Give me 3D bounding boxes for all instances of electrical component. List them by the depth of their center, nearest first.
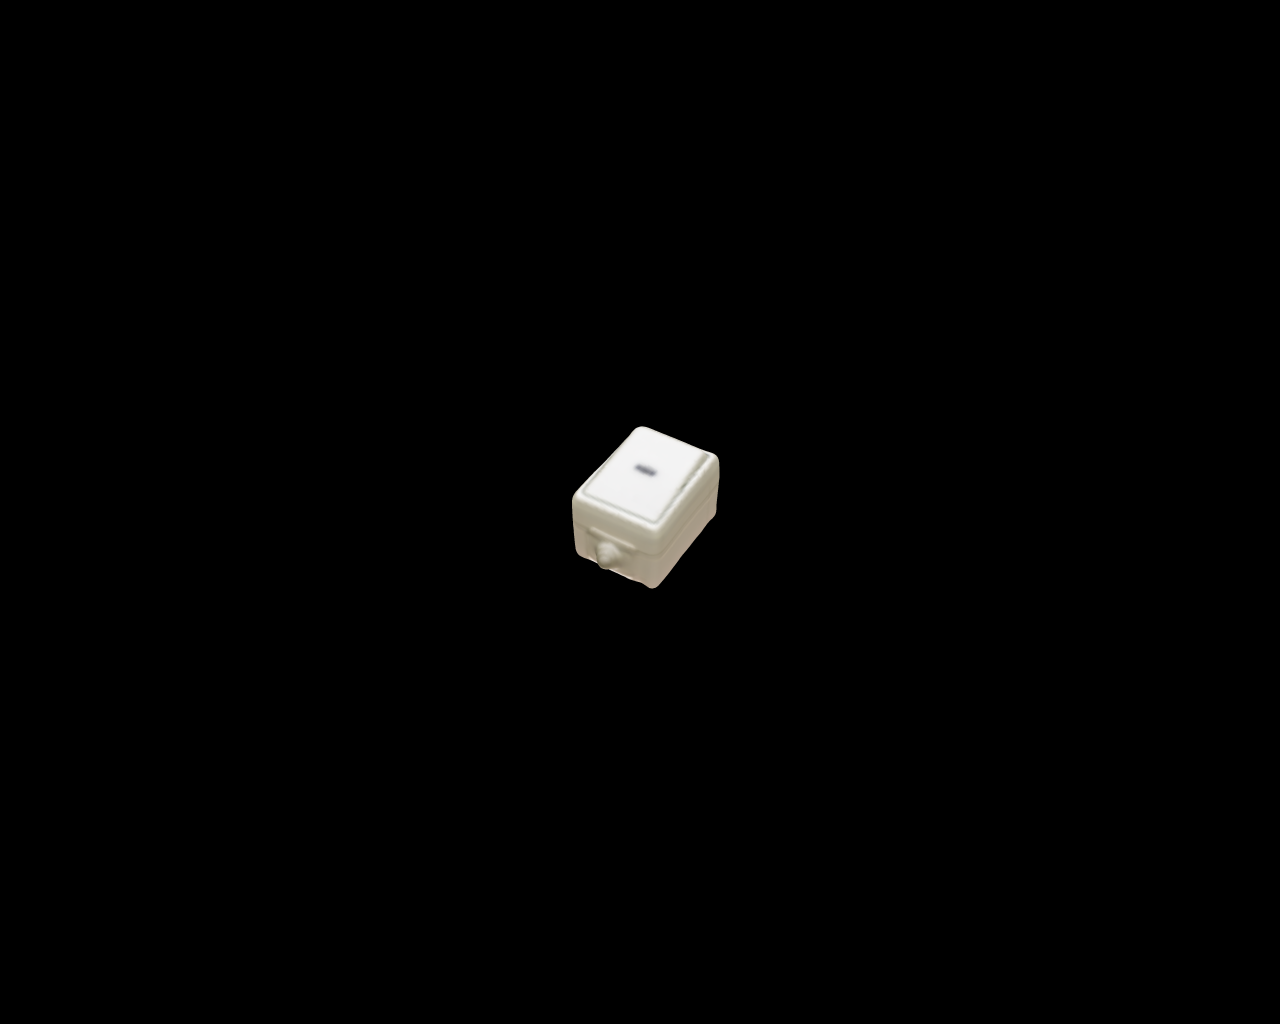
[{"bbox_3d":[0.001,-0.003,0.650,0.062,0.061,0.096,24,50,22],"label":"electrical component"}]
